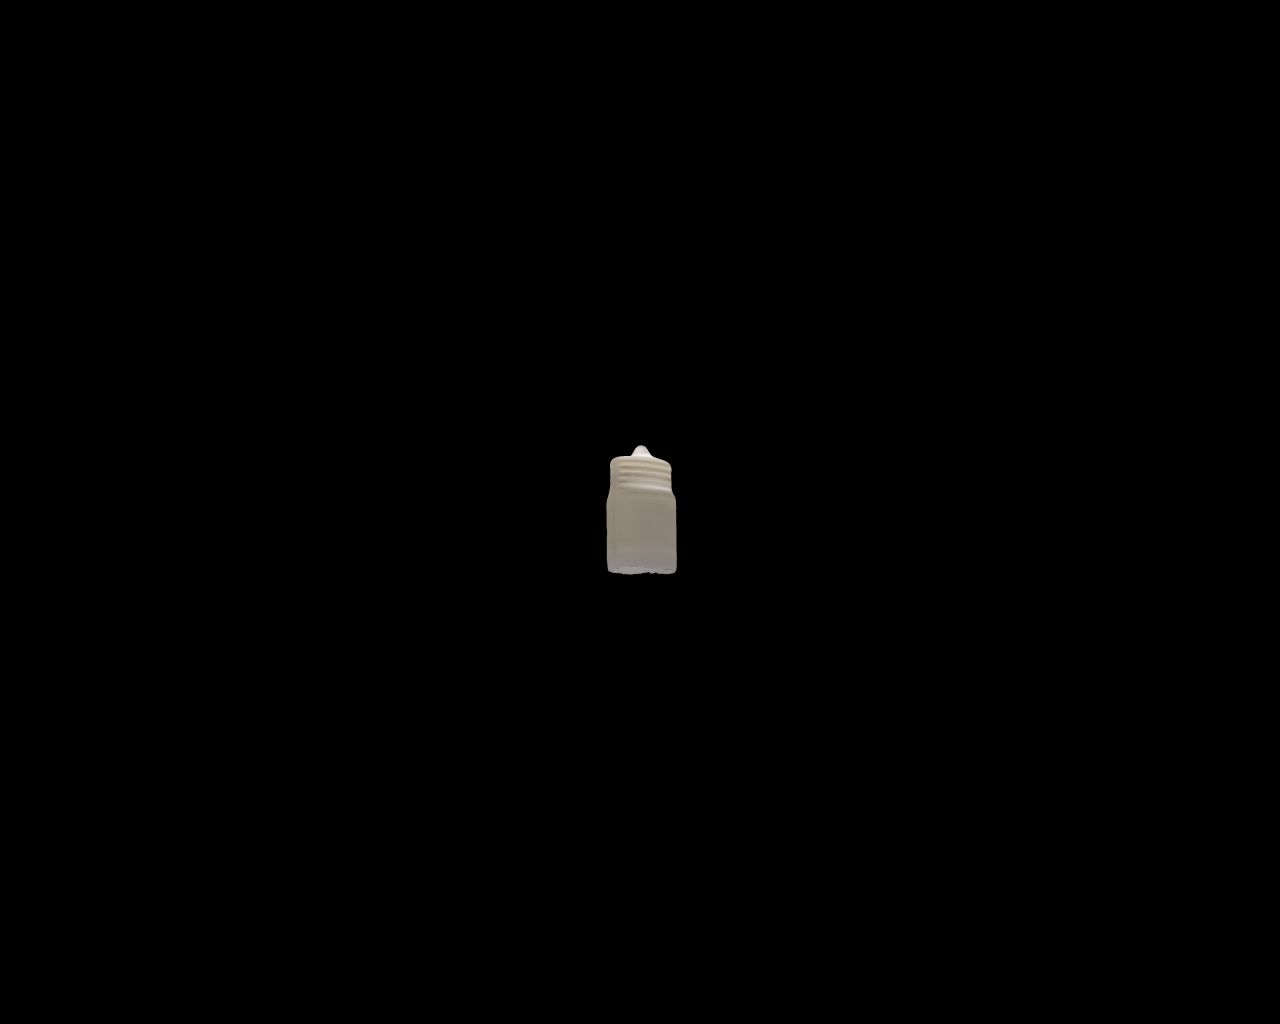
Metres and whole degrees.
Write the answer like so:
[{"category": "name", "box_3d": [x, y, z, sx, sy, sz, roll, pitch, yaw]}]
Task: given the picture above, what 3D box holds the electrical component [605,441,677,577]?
[{"category": "electrical component", "box_3d": [0.001, -0.003, 0.650, 0.043, 0.081, 0.043, 0, -9, 0]}]
